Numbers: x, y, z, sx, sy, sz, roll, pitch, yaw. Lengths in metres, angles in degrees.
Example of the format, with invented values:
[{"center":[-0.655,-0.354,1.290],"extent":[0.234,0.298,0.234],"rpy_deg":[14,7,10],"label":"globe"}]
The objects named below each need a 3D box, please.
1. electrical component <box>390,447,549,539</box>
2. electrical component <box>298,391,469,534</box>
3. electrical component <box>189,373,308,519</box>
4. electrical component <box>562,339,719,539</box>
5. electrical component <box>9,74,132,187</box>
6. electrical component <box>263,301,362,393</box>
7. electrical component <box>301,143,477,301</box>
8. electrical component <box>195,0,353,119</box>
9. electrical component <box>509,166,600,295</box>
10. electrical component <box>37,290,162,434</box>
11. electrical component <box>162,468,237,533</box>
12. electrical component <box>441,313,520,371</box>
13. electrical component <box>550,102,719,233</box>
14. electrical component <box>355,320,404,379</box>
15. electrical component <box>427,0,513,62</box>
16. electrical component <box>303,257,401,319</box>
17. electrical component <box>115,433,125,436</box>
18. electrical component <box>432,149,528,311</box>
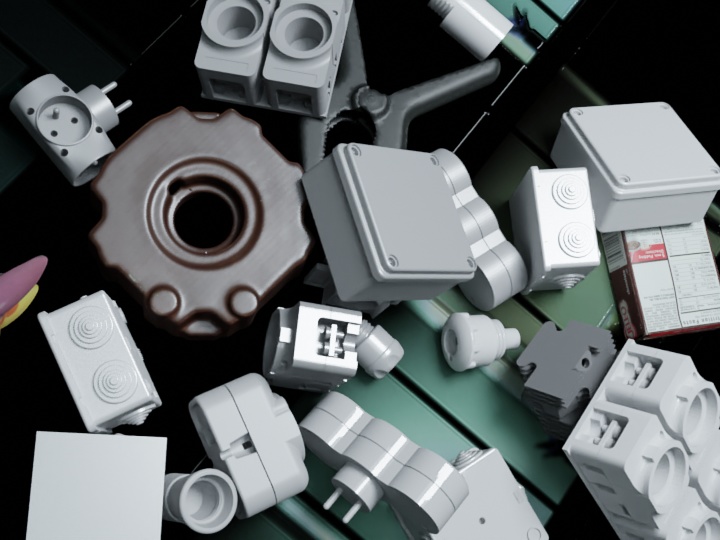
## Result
[{"center":[0.086,0.195,0.836],"extent":[0.100,0.048,0.099],"rpy_deg":[-29,86,-21],"label":"electrical component"},{"center":[0.004,0.153,0.793],"extent":[0.138,0.052,0.073],"rpy_deg":[29,64,31],"label":"electrical component"},{"center":[-0.080,0.128,0.799],"extent":[0.059,0.054,0.095],"rpy_deg":[-22,83,-22],"label":"electrical component"},{"center":[0.241,0.157,0.837],"extent":[0.105,0.060,0.186],"rpy_deg":[-53,130,-22],"label":"electrical component"},{"center":[-0.214,-0.117,0.831],"extent":[0.079,0.044,0.077],"rpy_deg":[-39,89,-23],"label":"electrical component"},{"center":[-0.040,0.059,0.812],"extent":[0.056,0.089,0.050],"rpy_deg":[10,72,-15],"label":"electrical component"},{"center":[0.023,-0.035,0.818],"extent":[0.109,0.056,0.108],"rpy_deg":[1,65,-46],"label":"electrical component"},{"center":[-0.062,-0.229,0.886],"extent":[0.105,0.060,0.186],"rpy_deg":[10,71,4],"label":"electrical component"},{"center":[0.162,-0.032,0.898],"extent":[0.048,0.099,0.099],"rpy_deg":[-4,76,-5],"label":"electrical component"},{"center":[-0.181,0.066,0.762],"extent":[0.048,0.099,0.099],"rpy_deg":[-25,83,-9],"label":"electrical component"},{"center":[-0.122,0.164,0.770],"extent":[0.044,0.065,0.044],"rpy_deg":[6,79,-34],"label":"electrical component"},{"center":[0.101,0.058,0.883],"extent":[0.062,0.048,0.048],"rpy_deg":[-2,75,-25],"label":"electrical component"},{"center":[0.240,-0.091,0.939],"extent":[0.109,0.056,0.108],"rpy_deg":[-7,47,-19],"label":"electrical component"},{"center":[0.004,0.056,0.857],"extent":[0.061,0.035,0.035],"rpy_deg":[44,67,0],"label":"electrical component"},{"center":[0.092,-0.228,0.960],"extent":[0.081,0.043,0.043],"rpy_deg":[40,67,-4],"label":"electrical component"},{"center":[0.000,0.000,0.868],"extent":[0.081,0.042,0.063],"rpy_deg":[13,68,-14],"label":"electrical component"},{"center":[-0.190,0.156,0.761],"extent":[0.076,0.047,0.083],"rpy_deg":[22,70,-9],"label":"electrical component"},{"center":[0.072,-0.026,0.892],"extent":[0.074,0.052,0.138],"rpy_deg":[-30,86,-22],"label":"electrical component"}]
